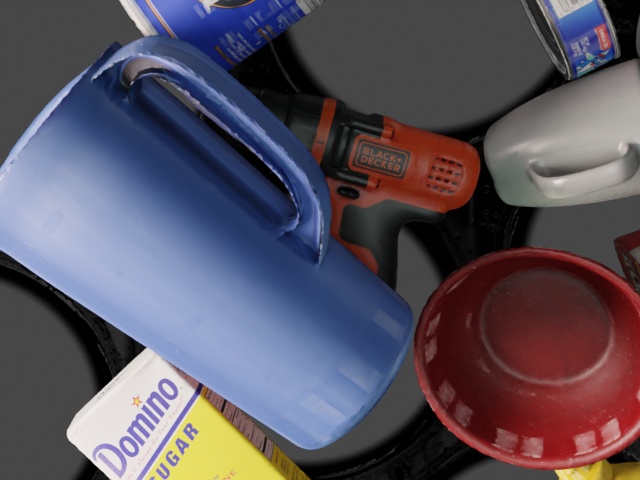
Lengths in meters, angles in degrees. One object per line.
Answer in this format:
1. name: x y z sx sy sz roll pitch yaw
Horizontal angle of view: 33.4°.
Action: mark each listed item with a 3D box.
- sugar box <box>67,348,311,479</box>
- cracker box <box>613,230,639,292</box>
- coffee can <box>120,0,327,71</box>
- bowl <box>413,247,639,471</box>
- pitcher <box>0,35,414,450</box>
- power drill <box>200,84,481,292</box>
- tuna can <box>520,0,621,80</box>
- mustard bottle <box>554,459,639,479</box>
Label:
1. sugar box: -0.082 0.161 0.748 0.093 0.048 0.176 -44 100 10
2. cracker box: 0.286 0.027 0.623 0.164 0.213 0.072 -21 105 6
3. coffee can: -0.045 -0.170 0.637 0.140 0.103 0.103 -34 101 8
4. bowl: 0.146 0.069 0.704 0.162 0.055 0.162 7 114 15
5. pitcher: -0.061 0.005 0.605 0.242 0.149 0.145 38 82 -12
6. power drill: -0.005 0.001 0.702 0.184 0.057 0.188 15 104 -3
7. tuna can: 0.148 -0.141 0.650 0.034 0.086 0.086 -27 102 9
8. mustard bottle: 0.232 0.214 0.749 0.096 0.058 0.191 -43 99 15
